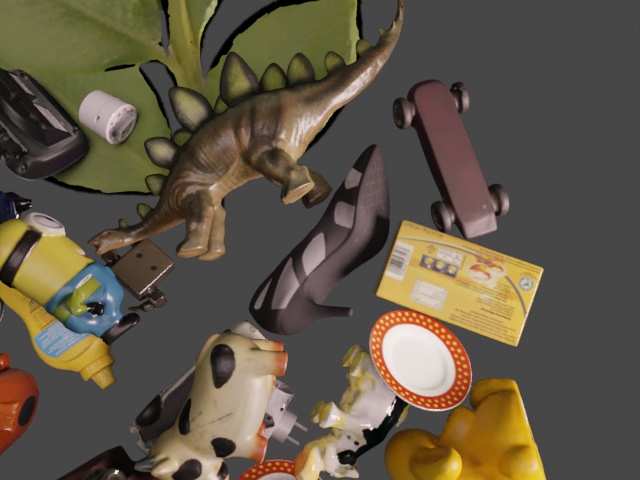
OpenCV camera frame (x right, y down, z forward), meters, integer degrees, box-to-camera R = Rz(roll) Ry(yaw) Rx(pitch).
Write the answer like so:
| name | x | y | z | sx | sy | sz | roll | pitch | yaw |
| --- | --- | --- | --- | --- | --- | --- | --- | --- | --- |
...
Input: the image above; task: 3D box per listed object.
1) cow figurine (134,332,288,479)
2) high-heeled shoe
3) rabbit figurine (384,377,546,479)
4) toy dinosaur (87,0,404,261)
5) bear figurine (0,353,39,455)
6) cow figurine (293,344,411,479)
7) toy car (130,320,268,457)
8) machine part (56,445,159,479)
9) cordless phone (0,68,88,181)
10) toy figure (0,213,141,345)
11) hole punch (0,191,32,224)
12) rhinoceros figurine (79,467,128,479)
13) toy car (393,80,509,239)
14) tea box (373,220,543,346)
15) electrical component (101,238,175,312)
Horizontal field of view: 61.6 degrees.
| name | x | y | z | sx | sy | sz | roll | pitch | yaw |
| --- | --- | --- | --- | --- | --- | --- | --- | --- | --- |
| cow figurine | -0.118 | 0.194 | 0.581 | 0.127 | 0.085 | 0.194 | 15 | -86 | -7 |
| high-heeled shoe | -0.001 | -0.002 | 0.661 | 0.145 | 0.086 | 0.248 | 1 | -115 | 34 |
| rabbit figurine | 0.152 | 0.245 | 0.593 | 0.173 | 0.162 | 0.121 | -13 | -82 | 20 |
| toy dinosaur | -0.072 | -0.123 | 0.644 | 0.471 | 0.105 | 0.198 | -30 | -99 | -3 |
| bear figurine | -0.448 | 0.182 | 0.636 | 0.196 | 0.132 | 0.120 | 16 | -90 | -1 |
| cow figurine | 0.041 | 0.216 | 0.626 | 0.098 | 0.068 | 0.167 | 32 | -98 | -7 |
| toy car | -0.142 | 0.184 | 0.650 | 0.202 | 0.056 | 0.073 | -45 | -89 | 1 |
| machine part | -0.259 | 0.369 | 0.630 | 0.201 | 0.087 | 0.201 | -31 | -95 | 3 |
| cordless phone | -0.407 | -0.113 | 0.686 | 0.184 | 0.089 | 0.146 | -44 | -95 | 11 |
| toy figure | -0.289 | 0.047 | 0.605 | 0.180 | 0.082 | 0.089 | 48 | -135 | -7 |
| hole punch | -0.451 | -0.013 | 0.669 | 0.142 | 0.092 | 0.115 | 0 | -97 | 7 |
| rhinoceros figurine | -0.219 | 0.334 | 0.556 | 0.112 | 0.073 | 0.190 | -14 | -97 | -8 |
| toy car | 0.157 | -0.098 | 0.650 | 0.089 | 0.053 | 0.202 | -18 | -98 | -8 |
| tea box | 0.158 | 0.048 | 0.632 | 0.170 | 0.068 | 0.098 | 21 | -92 | 4 |
| electrical component | -0.229 | 0.042 | 0.673 | 0.102 | 0.045 | 0.078 | 34 | -119 | 3 |
